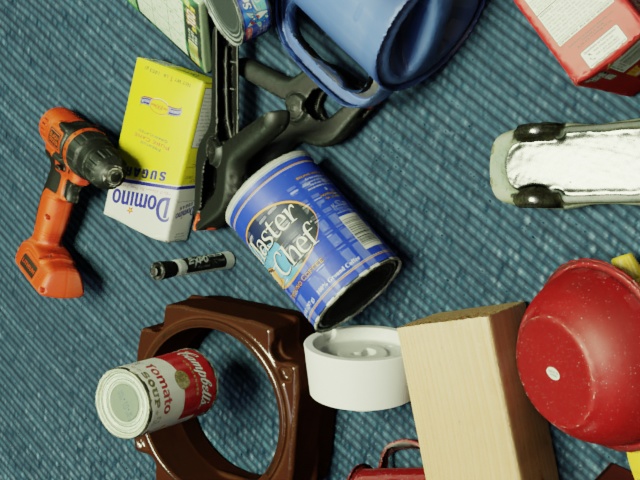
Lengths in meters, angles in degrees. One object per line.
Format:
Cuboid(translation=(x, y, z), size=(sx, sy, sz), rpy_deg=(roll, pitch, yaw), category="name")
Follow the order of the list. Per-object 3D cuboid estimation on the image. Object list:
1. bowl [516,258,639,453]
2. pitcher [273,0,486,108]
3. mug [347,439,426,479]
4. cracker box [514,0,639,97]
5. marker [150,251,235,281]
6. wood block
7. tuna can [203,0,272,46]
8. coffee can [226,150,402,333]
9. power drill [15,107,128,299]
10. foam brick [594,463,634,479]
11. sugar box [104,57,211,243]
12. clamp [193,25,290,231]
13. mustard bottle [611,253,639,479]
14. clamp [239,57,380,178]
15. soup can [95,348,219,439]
Cuboid(translation=(0.207, 0.099, 0.854), size=(0.162, 0.055, 0.162), rpy_deg=(36, 132, 52), category="bowl")
Cuboid(translation=(0.015, -0.244, 0.949), size=(0.149, 0.145, 0.243), rpy_deg=(-40, 65, -14), category="pitcher")
Cuboid(translation=(0.078, 0.241, 0.988), size=(0.082, 0.093, 0.117), rpy_deg=(-8, 55, 27), category="mug")
Cuboid(translation=(0.183, -0.214, 0.824), size=(0.072, 0.163, 0.214), rpy_deg=(-40, 75, 26), category="cracker box")
Cuboid(translation=(-0.127, 0.026, 1.062), size=(0.020, 0.120, 0.020), rpy_deg=(3, 96, 31), category="marker")
Cuboid(translation=(0.143, 0.165, 0.931), size=(0.091, 0.090, 0.206), rpy_deg=(-11, 89, 32), category="wood block")
Cuboid(translation=(-0.079, -0.223, 0.976), size=(0.086, 0.033, 0.086), rpy_deg=(54, 162, 26), category="tuna can")
Cuboid(translation=(-0.007, 0.001, 0.998), size=(0.140, 0.102, 0.103), rpy_deg=(50, 117, 17), category="coffee can")
Cuboid(translation=(-0.269, -0.035, 1.152), size=(0.185, 0.057, 0.188), rpy_deg=(38, 115, 52), category="power drill")
Cuboid(translation=(0.245, 0.228, 0.882), size=(0.051, 0.078, 0.053), rpy_deg=(23, 108, 27), category="foam brick")
Cuboid(translation=(-0.165, -0.094, 1.118), size=(0.093, 0.048, 0.176), rpy_deg=(23, 105, 27), category="sugar box")
Cuboid(translation=(-0.085, -0.086, 1.032), size=(0.165, 0.036, 0.210), rpy_deg=(56, 139, 47), category="clamp")
Cuboid(translation=(0.275, 0.104, 0.861), size=(0.096, 0.058, 0.191), rpy_deg=(-23, 83, 41), category="mustard bottle")
Cuboid(translation=(-0.021, -0.136, 1.031), size=(0.172, 0.039, 0.120), rpy_deg=(-15, 92, 34), category="clamp")
Cuboid(translation=(-0.152, 0.143, 1.002), size=(0.069, 0.102, 0.068), rpy_deg=(3, 96, 32), category="soup can")
